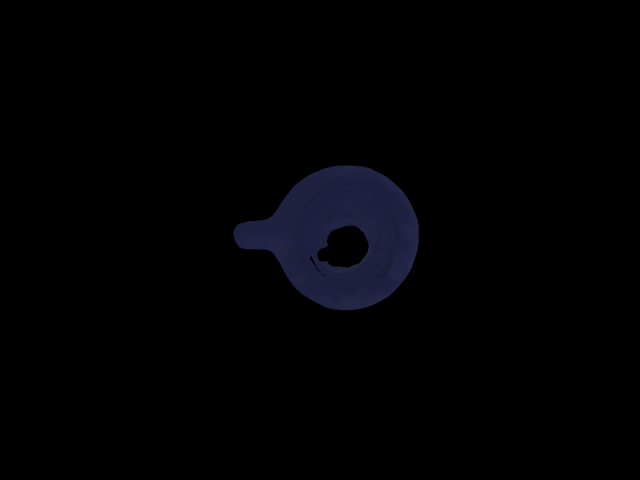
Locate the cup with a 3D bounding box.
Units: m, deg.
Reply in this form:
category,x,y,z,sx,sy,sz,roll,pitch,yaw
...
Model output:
category,x,y,z,sx,sy,sz,roll,pitch,yaw
cup,0.004,0.001,0.400,0.117,0.095,0.092,0,85,0
